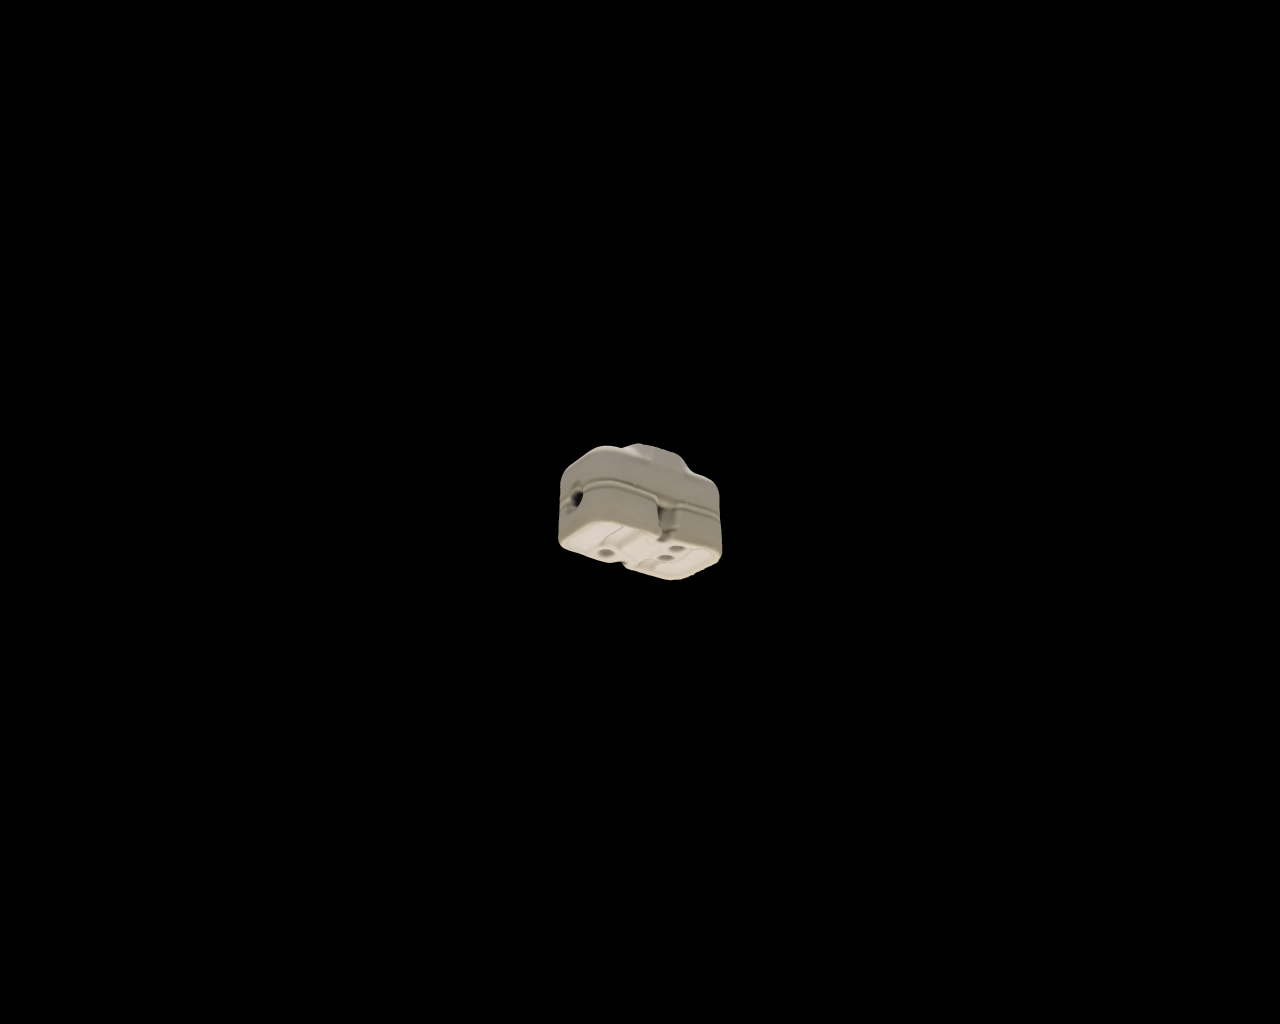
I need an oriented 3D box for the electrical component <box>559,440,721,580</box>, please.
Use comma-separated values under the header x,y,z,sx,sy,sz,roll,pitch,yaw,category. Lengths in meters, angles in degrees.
x,y,z,sx,sy,sz,roll,pitch,yaw,category
0.001,-0.003,0.650,0.095,0.059,0.053,18,-32,-31,electrical component
